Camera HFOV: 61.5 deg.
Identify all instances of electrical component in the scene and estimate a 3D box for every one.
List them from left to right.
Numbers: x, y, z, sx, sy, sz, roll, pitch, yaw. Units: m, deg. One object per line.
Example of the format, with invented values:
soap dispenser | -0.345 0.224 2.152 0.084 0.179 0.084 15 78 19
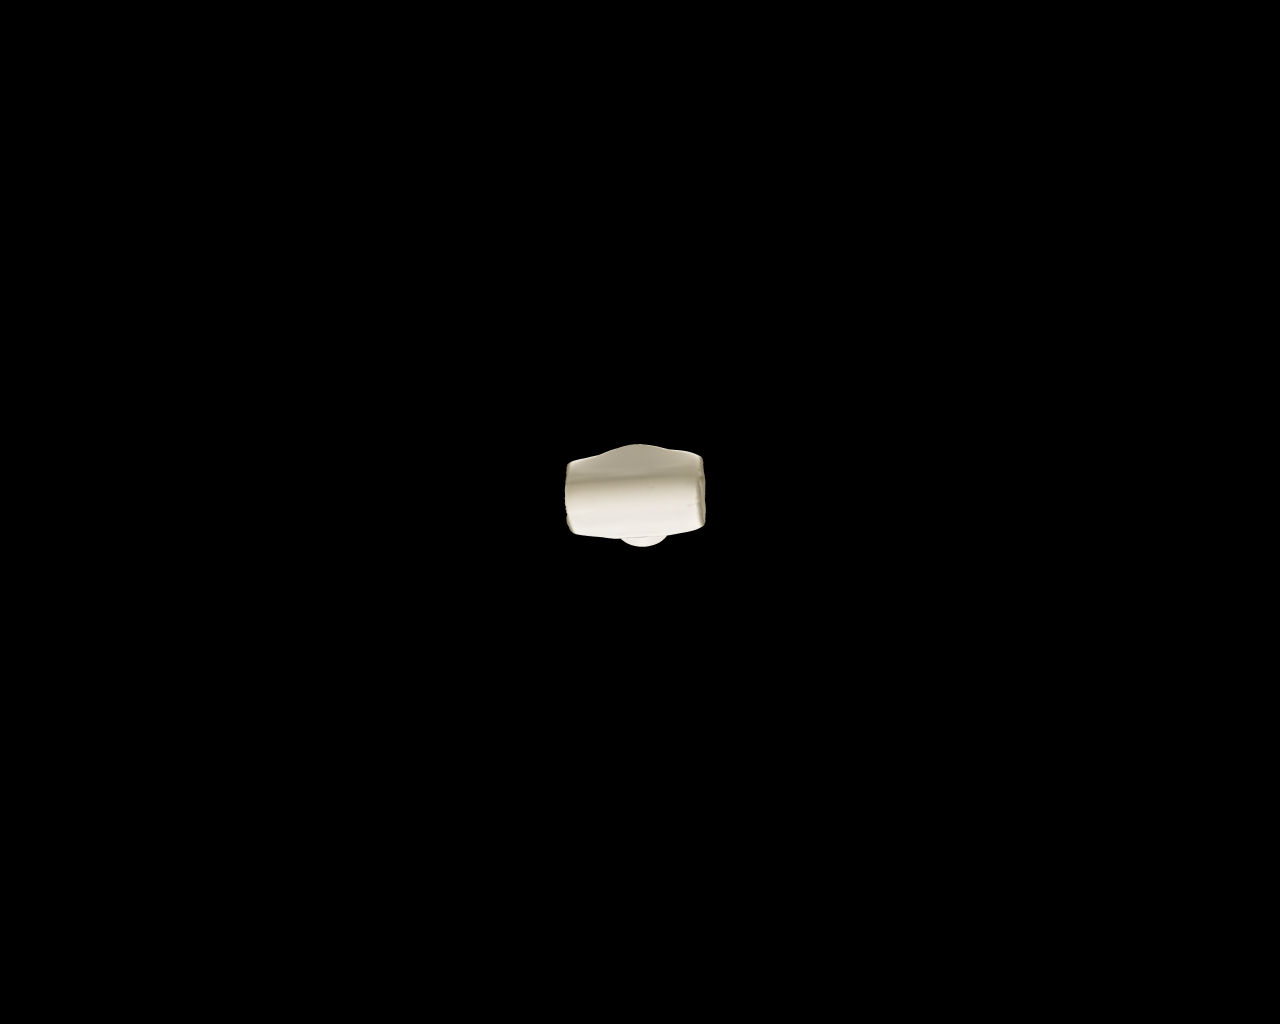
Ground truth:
electrical component | 0.001 -0.003 0.650 0.077 0.043 0.079 -4 -28 7
